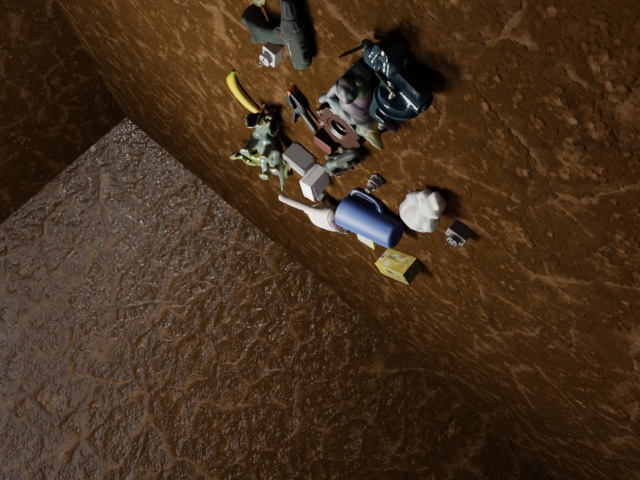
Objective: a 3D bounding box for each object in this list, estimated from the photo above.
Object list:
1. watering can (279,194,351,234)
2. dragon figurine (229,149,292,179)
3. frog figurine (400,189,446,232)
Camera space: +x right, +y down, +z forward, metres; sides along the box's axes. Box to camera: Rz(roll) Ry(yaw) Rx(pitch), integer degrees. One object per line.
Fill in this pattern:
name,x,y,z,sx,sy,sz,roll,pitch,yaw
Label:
watering can,0.007,-0.109,2.159,0.345,0.104,0.225,21,177,-39
dragon figurine,-0.237,-0.338,2.261,0.240,0.124,0.409,39,162,-22
frog figurine,0.313,-0.086,1.535,0.136,0.123,0.160,65,172,-8
